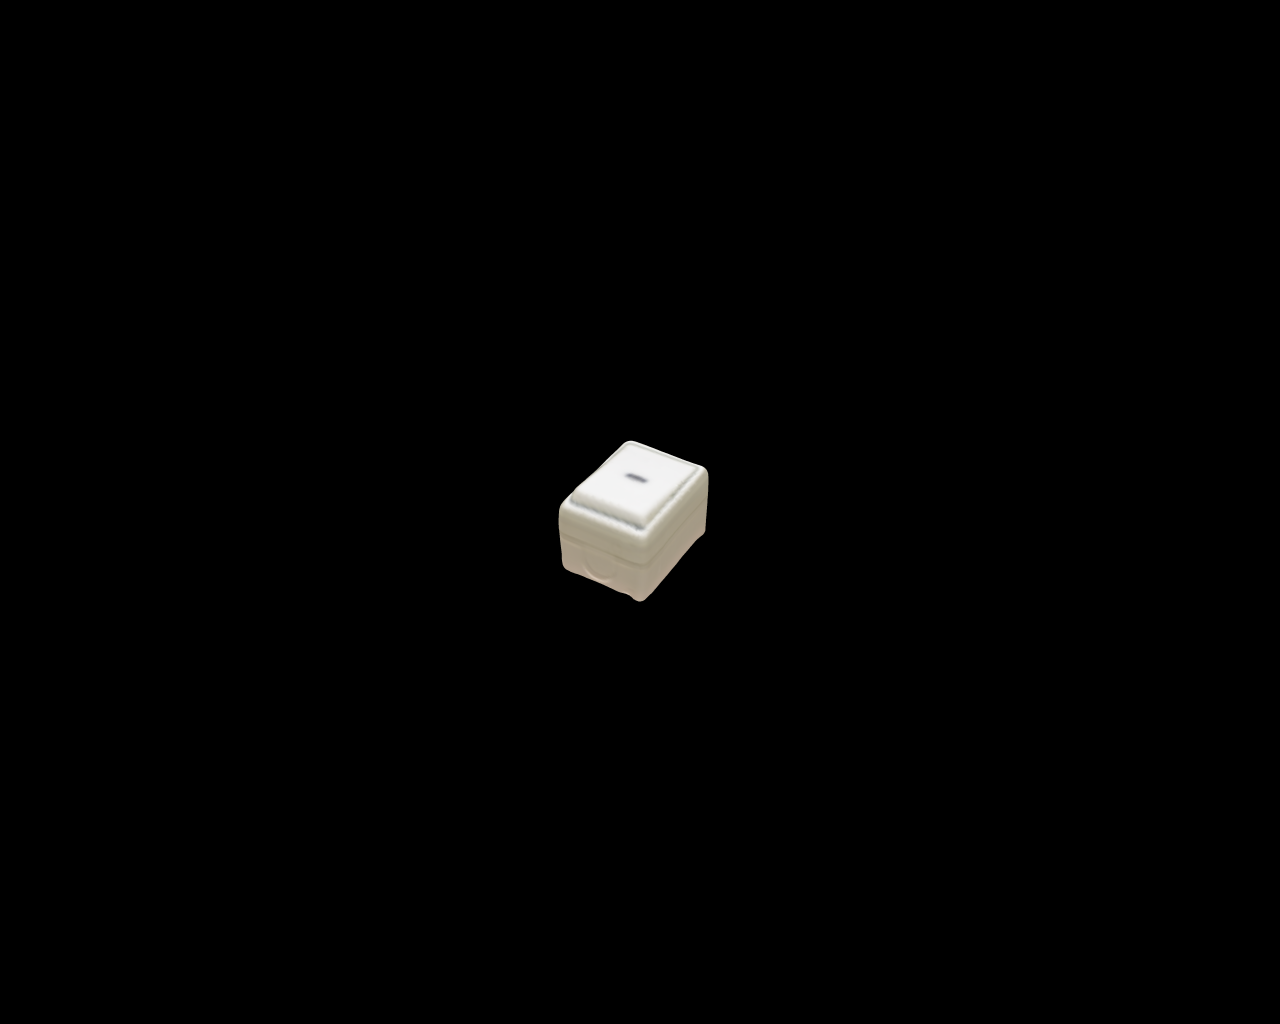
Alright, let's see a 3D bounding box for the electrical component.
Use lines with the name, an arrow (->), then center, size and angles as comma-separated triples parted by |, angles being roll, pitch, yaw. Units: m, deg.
electrical component -> 0.001, -0.003, 0.650 | 0.062, 0.061, 0.096 | 22, 45, 23
